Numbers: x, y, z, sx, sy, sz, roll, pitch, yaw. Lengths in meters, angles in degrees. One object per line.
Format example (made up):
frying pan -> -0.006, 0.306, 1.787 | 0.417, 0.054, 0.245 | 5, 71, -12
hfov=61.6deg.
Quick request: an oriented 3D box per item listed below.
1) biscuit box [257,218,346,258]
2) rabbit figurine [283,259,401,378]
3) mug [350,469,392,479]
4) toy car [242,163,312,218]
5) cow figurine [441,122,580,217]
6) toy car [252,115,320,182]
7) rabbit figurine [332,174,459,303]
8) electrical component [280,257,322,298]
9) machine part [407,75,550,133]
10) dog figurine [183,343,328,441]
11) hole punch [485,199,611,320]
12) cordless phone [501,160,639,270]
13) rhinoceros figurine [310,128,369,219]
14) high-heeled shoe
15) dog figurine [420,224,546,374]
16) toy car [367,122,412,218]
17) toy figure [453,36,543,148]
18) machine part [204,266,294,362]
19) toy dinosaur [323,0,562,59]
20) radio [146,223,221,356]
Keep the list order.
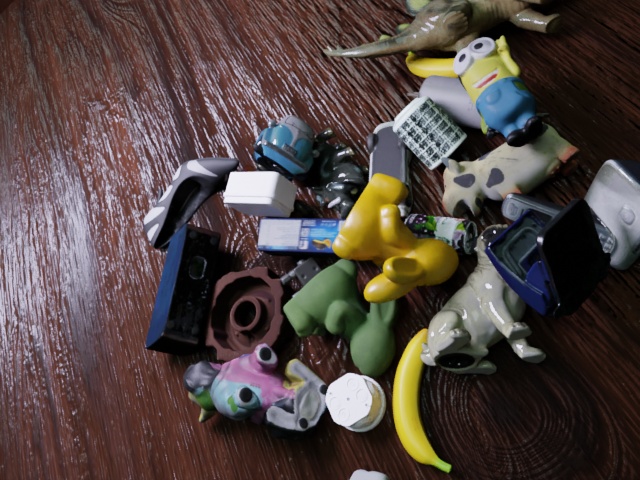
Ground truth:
biscuit box -> -0.002, -0.003, 0.911 | 0.203, 0.062, 0.059 | 2, 80, 19
rabbit figurine -> 0.058, 0.124, 0.827 | 0.159, 0.121, 0.170 | -42, 71, -3
mug -> 0.072, 0.360, 0.700 | 0.110, 0.080, 0.107 | -11, 52, 31
toy car -> -0.093, -0.073, 1.030 | 0.089, 0.053, 0.202 | -52, 55, 11
cow figurine -> 0.270, -0.104, 0.812 | 0.195, 0.085, 0.127 | -37, 59, 13
toy car -> -0.056, -0.167, 0.962 | 0.103, 0.109, 0.162 | -57, 11, -5
rabbit figurine -> 0.114, 0.009, 0.759 | 0.173, 0.121, 0.162 | 29, 46, 0
electrical component -> -0.016, 0.061, 0.912 | 0.094, 0.021, 0.063 | -33, 87, -13
machine part -> 0.251, -0.223, 0.886 | 0.244, 0.079, 0.079 | 23, 80, 36
dog figurine -> -0.115, 0.249, 0.856 | 0.219, 0.191, 0.108 | -33, 29, 50
hole punch -> 0.282, 0.023, 0.664 | 0.142, 0.115, 0.092 | -35, 15, -32
cordless phone -> 0.336, -0.048, 0.691 | 0.184, 0.146, 0.089 | 20, 62, 19
rhinoceros figurine -> 0.028, -0.116, 0.967 | 0.112, 0.073, 0.190 | -36, 53, 10
high-heeled shoe -> -0.271, -0.077, 1.124 | 0.249, 0.086, 0.145 | -20, 61, 26
dog figurine -> 0.216, 0.077, 0.755 | 0.172, 0.121, 0.191 | -12, 49, 16
toy car -> 0.120, -0.118, 0.923 | 0.074, 0.056, 0.202 | -6, 62, 21
toy figure -> 0.256, -0.212, 0.781 | 0.082, 0.089, 0.180 | -24, 65, 2
machine part -> -0.122, 0.134, 0.942 | 0.179, 0.056, 0.179 | -13, 63, 25
toy dinosaur -> 0.237, -0.382, 0.935 | 0.472, 0.104, 0.199 | -15, 41, 4
radio -> -0.253, 0.090, 0.997 | 0.131, 0.073, 0.229 | -30, 49, 55
